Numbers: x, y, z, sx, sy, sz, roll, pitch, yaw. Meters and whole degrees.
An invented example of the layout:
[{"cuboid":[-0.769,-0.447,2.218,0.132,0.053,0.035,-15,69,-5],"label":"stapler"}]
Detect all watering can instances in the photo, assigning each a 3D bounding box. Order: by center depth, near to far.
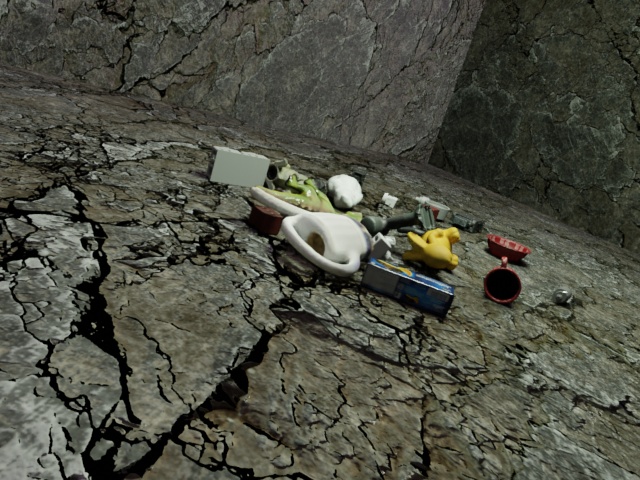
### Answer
[{"cuboid":[-0.011,-0.031,1.266,0.225,0.102,0.353,0,37,-46],"label":"watering can"}]

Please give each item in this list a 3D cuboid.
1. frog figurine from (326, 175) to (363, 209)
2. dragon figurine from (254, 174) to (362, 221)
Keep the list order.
[{"cuboid":[0.086,-0.174,1.841,0.137,0.122,0.160,37,4,-2],"label":"frog figurine"},{"cuboid":[0.004,-0.073,1.455,0.245,0.121,0.411,34,18,23],"label":"dragon figurine"}]
